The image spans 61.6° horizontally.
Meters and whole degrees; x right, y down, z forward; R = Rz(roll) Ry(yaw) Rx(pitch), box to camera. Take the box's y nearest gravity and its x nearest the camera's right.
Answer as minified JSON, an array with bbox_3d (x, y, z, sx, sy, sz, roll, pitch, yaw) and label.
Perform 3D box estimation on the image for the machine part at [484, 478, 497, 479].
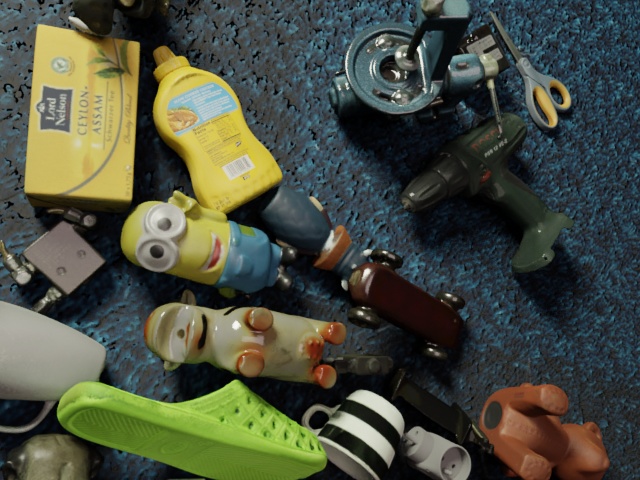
[{"bbox_3d":[0.241,0.393,0.672,0.179,0.056,0.179,3,82,-23],"label":"machine part"}]

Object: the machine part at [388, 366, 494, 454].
[{"bbox_3d":[0.144,0.207,0.656,0.139,0.084,0.039,35,96,-6],"label":"machine part"}]

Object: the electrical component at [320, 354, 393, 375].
[{"bbox_3d":[0.050,0.144,0.626,0.094,0.063,0.021,4,80,-23],"label":"electrical component"}]

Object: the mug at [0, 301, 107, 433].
[{"bbox_3d":[-0.259,0.121,0.492,0.107,0.081,0.109,20,70,-28],"label":"mug"}]

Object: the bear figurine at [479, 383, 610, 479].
[{"bbox_3d":[0.306,0.264,0.683,0.196,0.132,0.120,28,75,-10],"label":"bear figurine"}]

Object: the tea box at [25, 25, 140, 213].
[{"bbox_3d":[-0.237,-0.117,0.544,0.098,0.068,0.169,2,82,-23],"label":"tea box"}]

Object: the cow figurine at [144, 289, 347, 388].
[{"bbox_3d":[-0.085,0.101,0.557,0.195,0.127,0.085,16,76,-35],"label":"cow figurine"}]

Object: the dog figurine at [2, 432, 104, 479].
[{"bbox_3d":[-0.188,0.263,0.464,0.172,0.121,0.190,8,61,-23],"label":"dog figurine"}]

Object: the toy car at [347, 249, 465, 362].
[{"bbox_3d":[0.108,0.083,0.651,0.202,0.053,0.089,30,72,-38],"label":"toy car"}]

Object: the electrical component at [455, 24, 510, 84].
[{"bbox_3d":[0.236,-0.266,0.779,0.119,0.048,0.074,-28,94,-22],"label":"electrical component"}]

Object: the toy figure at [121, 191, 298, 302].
[{"bbox_3d":[-0.117,0.014,0.569,0.180,0.089,0.082,16,63,-29],"label":"toy figure"}]

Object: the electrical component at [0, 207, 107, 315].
[{"bbox_3d":[-0.258,0.015,0.527,0.102,0.045,0.078,-41,97,-23],"label":"electrical component"}]

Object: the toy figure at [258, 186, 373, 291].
[{"bbox_3d":[0.000,-0.003,0.632,0.154,0.064,0.058,38,30,-18],"label":"toy figure"}]

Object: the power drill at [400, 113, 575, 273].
[{"bbox_3d":[0.235,-0.052,0.734,0.207,0.086,0.232,45,65,-2],"label":"power drill"}]

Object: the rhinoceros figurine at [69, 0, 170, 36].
[{"bbox_3d":[-0.206,-0.281,0.547,0.112,0.073,0.190,8,53,-22],"label":"rhinoceros figurine"}]

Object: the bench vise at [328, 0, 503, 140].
[{"bbox_3d":[0.126,-0.207,0.627,0.224,0.240,0.129,-1,76,-4],"label":"bench vise"}]
